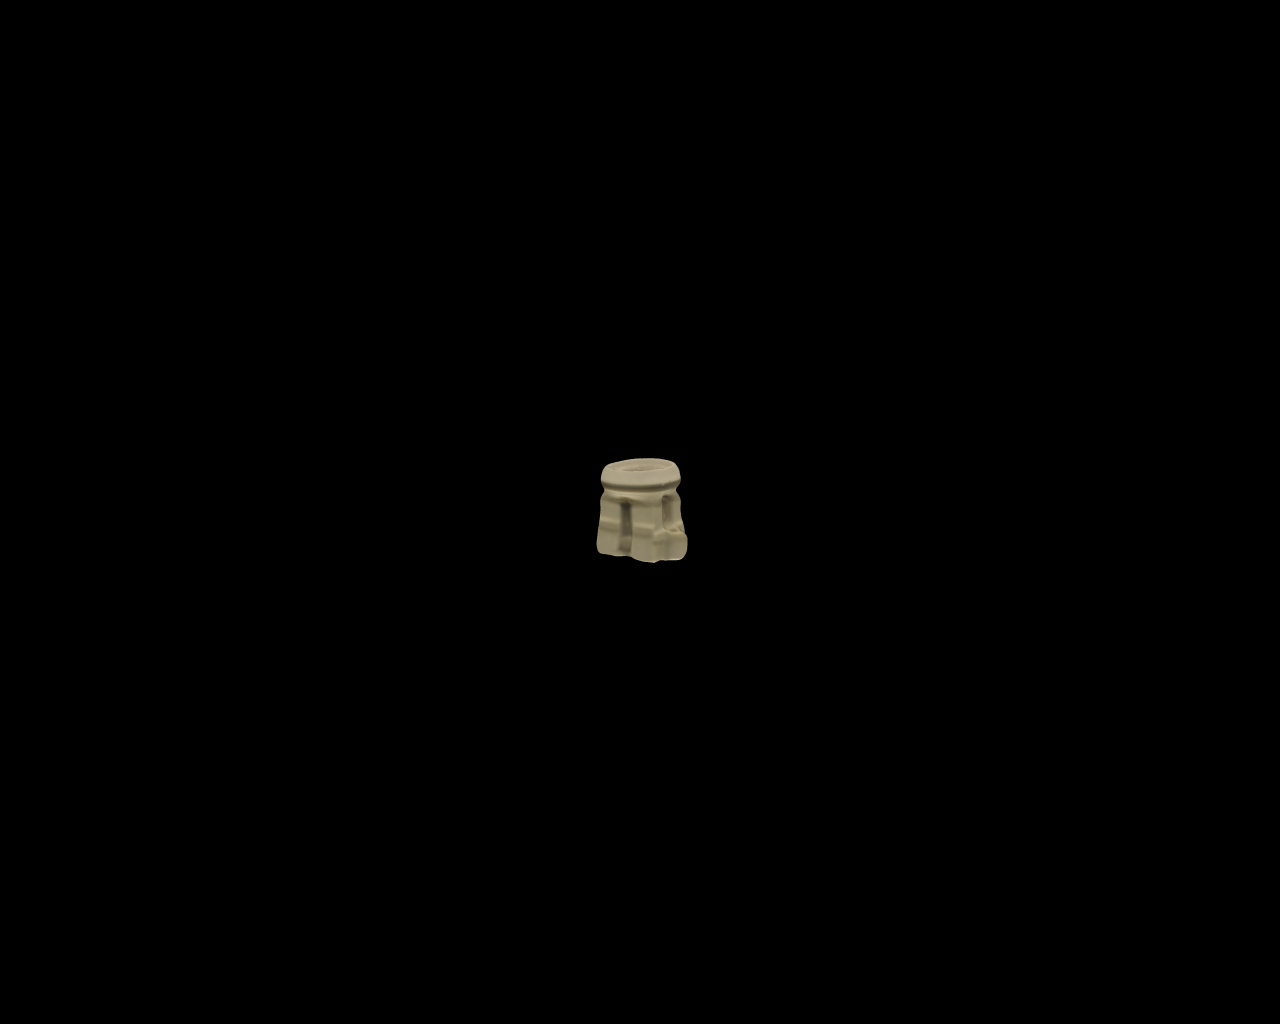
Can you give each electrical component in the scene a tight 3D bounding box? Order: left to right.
[{"bbox_3d":[0.001,-0.003,0.650,0.066,0.055,0.048,8,15,30],"label":"electrical component"}]
